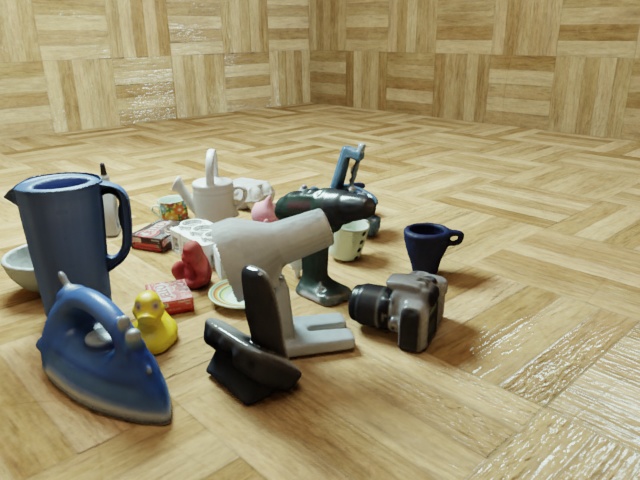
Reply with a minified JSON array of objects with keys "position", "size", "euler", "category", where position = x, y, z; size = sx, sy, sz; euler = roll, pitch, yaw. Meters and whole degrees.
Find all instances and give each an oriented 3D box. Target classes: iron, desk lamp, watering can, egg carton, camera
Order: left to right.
[{"position":[-0.283,0.135,0.767],"size":[0.257,0.141,0.119],"euler":[16,26,38],"category":"iron"},{"position":[-0.268,-0.124,1.393],"size":[0.173,0.194,0.100],"euler":[-9,22,-21],"category":"watering can"},{"position":[-0.203,-0.127,1.579],"size":[0.149,0.069,0.107],"euler":[11,23,30],"category":"egg carton"},{"position":[-0.056,0.061,0.858],"size":[0.203,0.214,0.117],"euler":[-5,21,-12],"category":"desk lamp"},{"position":[0.124,0.096,0.921],"size":[0.136,0.101,0.143],"euler":[9,22,24],"category":"camera"}]

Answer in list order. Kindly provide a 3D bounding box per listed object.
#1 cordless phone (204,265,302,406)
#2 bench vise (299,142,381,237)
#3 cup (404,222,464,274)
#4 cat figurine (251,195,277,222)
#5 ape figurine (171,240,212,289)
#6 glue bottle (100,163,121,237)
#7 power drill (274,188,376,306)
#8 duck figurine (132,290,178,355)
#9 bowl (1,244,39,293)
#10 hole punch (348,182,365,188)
[{"position":[-0.097,0.109,0.771],"size":[0.147,0.185,0.094],"euler":[18,28,42],"category":"cordless phone"},{"position":[0.040,-0.120,1.336],"size":[0.207,0.220,0.121],"euler":[3,21,10],"category":"bench vise"},{"position":[0.222,0.021,1.128],"size":[0.117,0.095,0.091],"euler":[-1,20,0],"category":"cup"},{"position":[-0.120,-0.039,1.268],"size":[0.067,0.118,0.127],"euler":[-2,20,-5],"category":"cat figurine"},{"position":[-0.240,0.045,1.082],"size":[0.077,0.092,0.076],"euler":[18,28,41],"category":"ape figurine"},{"position":[-0.505,-0.099,1.363],"size":[0.037,0.173,0.078],"euler":[-4,21,-9],"category":"glue bottle"},{"position":[0.009,0.004,1.019],"size":[0.076,0.208,0.228],"euler":[-19,27,-41],"category":"power drill"},{"position":[-0.264,0.119,0.892],"size":[0.077,0.086,0.104],"euler":[-4,20,-8],"category":"duck figurine"},{"position":[-0.504,0.056,1.085],"size":[0.167,0.075,0.167],"euler":[0,20,0],"category":"bowl"},{"position":[0.054,-0.112,1.501],"size":[0.109,0.091,0.100],"euler":[-15,24,-33],"category":"hole punch"}]
